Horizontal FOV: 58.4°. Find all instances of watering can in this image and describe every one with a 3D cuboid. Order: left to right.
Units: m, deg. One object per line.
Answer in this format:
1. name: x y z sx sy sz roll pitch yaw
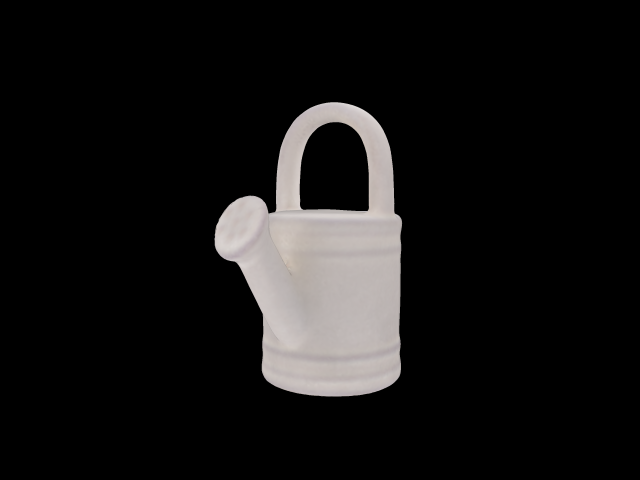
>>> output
1. watering can: 0.006 0.002 0.399 0.100 0.194 0.173 2 5 17
